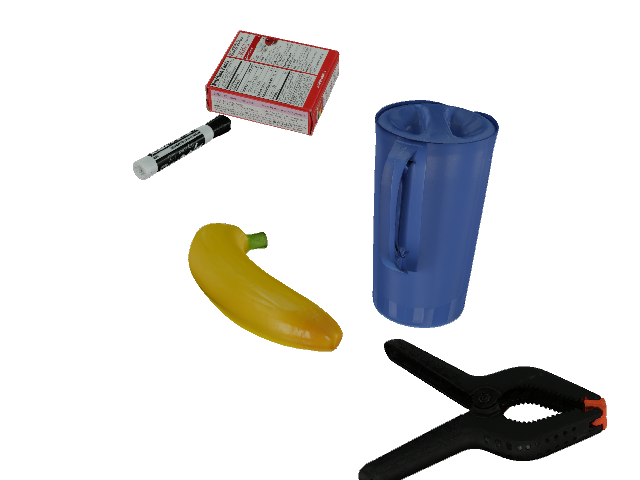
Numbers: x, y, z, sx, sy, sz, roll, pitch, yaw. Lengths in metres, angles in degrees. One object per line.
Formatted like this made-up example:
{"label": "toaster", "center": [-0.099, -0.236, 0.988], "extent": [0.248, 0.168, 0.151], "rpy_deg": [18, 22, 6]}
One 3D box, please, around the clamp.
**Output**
{"label": "clamp", "center": [0.136, 0.155, 0.920], "extent": [0.210, 0.036, 0.164], "rpy_deg": [3, 42, 21]}

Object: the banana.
{"label": "banana", "center": [-0.046, 0.022, 0.686], "extent": [0.069, 0.037, 0.198], "rpy_deg": [-6, 21, -15]}

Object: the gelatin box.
{"label": "gelatin box", "center": [-0.037, -0.125, 0.842], "extent": [0.089, 0.073, 0.030], "rpy_deg": [14, -38, 11]}

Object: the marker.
{"label": "marker", "center": [-0.130, -0.092, 1.025], "extent": [0.020, 0.020, 0.120], "rpy_deg": [0, 27, 45]}

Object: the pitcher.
{"label": "pitcher", "center": [0.114, -0.024, 1.193], "extent": [0.149, 0.243, 0.145], "rpy_deg": [-5, 28, -15]}
